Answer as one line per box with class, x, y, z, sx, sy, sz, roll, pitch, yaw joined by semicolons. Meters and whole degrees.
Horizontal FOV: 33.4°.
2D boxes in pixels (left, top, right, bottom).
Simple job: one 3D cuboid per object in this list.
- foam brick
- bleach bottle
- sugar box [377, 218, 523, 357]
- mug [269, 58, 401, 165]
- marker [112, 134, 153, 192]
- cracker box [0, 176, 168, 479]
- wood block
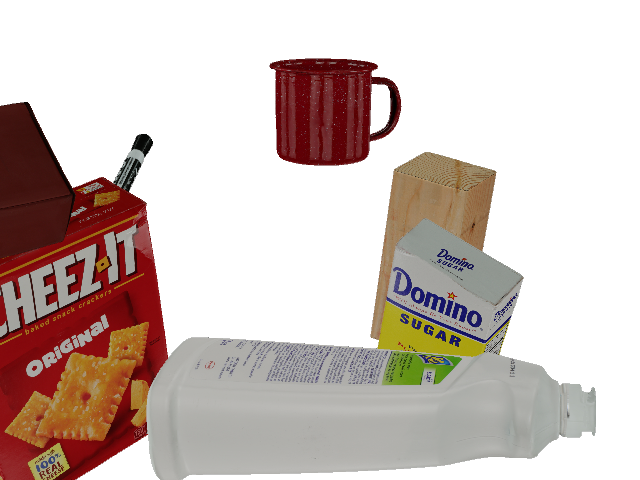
foam brick;-0.192;-0.037;0.654;0.051;0.078;0.053;-17;-28;-31
bleach bottle;0.033;0.100;0.628;0.251;0.068;0.102;0;18;10
sugar box;0.094;0.076;0.842;0.093;0.176;0.048;32;53;25
mug;0.014;-0.112;0.925;0.117;0.081;0.093;-5;17;-18
marker;-0.195;-0.066;1.077;0.020;0.121;0.020;9;-43;8
cracker box;-0.202;0.082;0.825;0.163;0.214;0.072;-28;39;-36
wood block;0.126;0.017;1.204;0.090;0.206;0.090;18;26;25
